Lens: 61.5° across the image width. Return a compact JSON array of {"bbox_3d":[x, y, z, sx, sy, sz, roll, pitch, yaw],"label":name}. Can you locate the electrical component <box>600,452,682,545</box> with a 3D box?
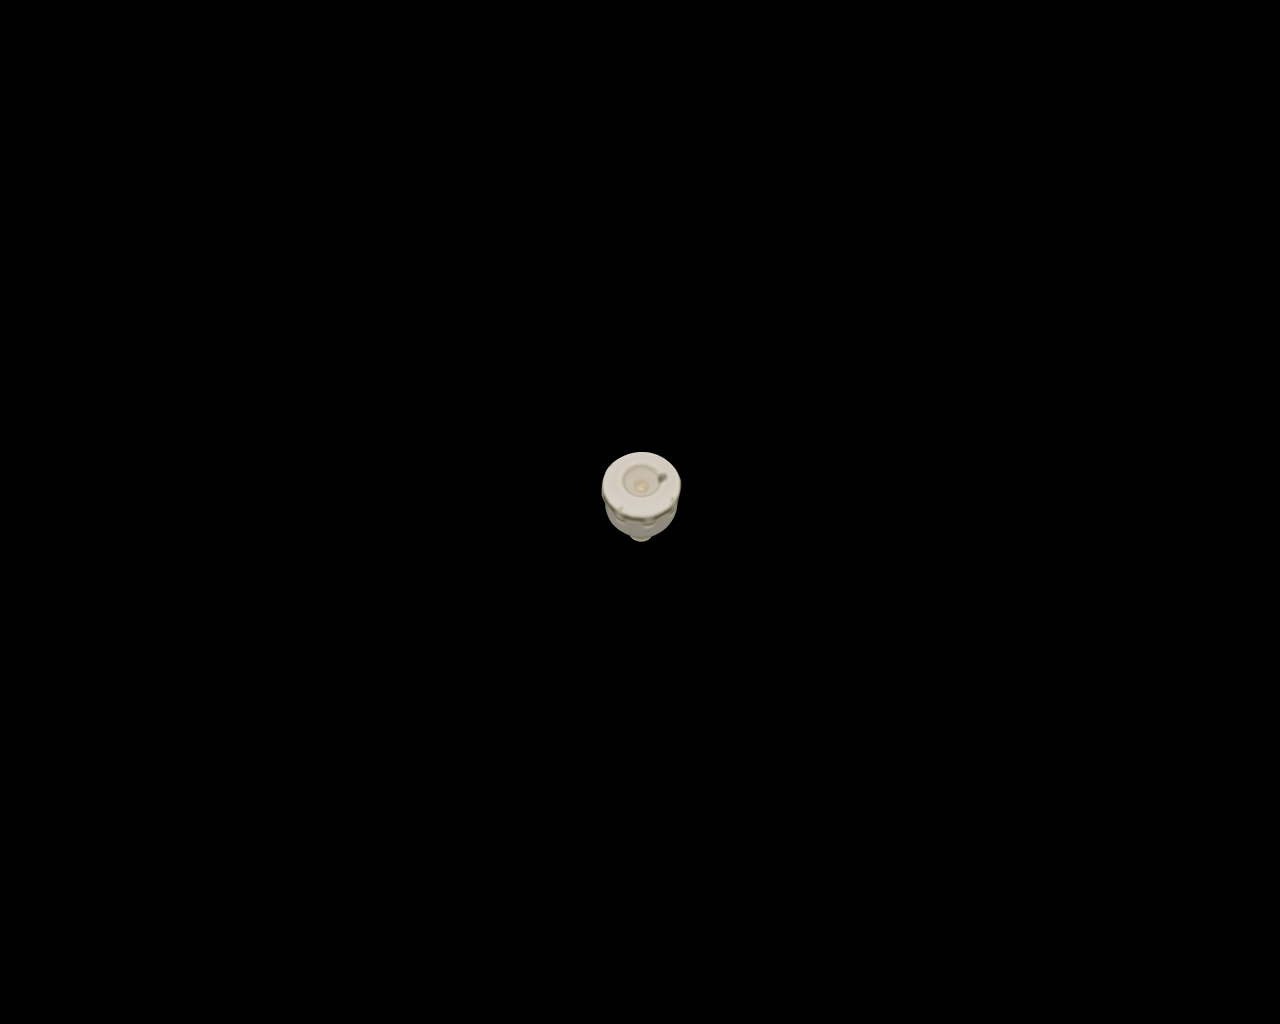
[{"bbox_3d":[0.001,-0.003,0.650,0.048,0.048,0.062,0,-32,0],"label":"electrical component"}]
